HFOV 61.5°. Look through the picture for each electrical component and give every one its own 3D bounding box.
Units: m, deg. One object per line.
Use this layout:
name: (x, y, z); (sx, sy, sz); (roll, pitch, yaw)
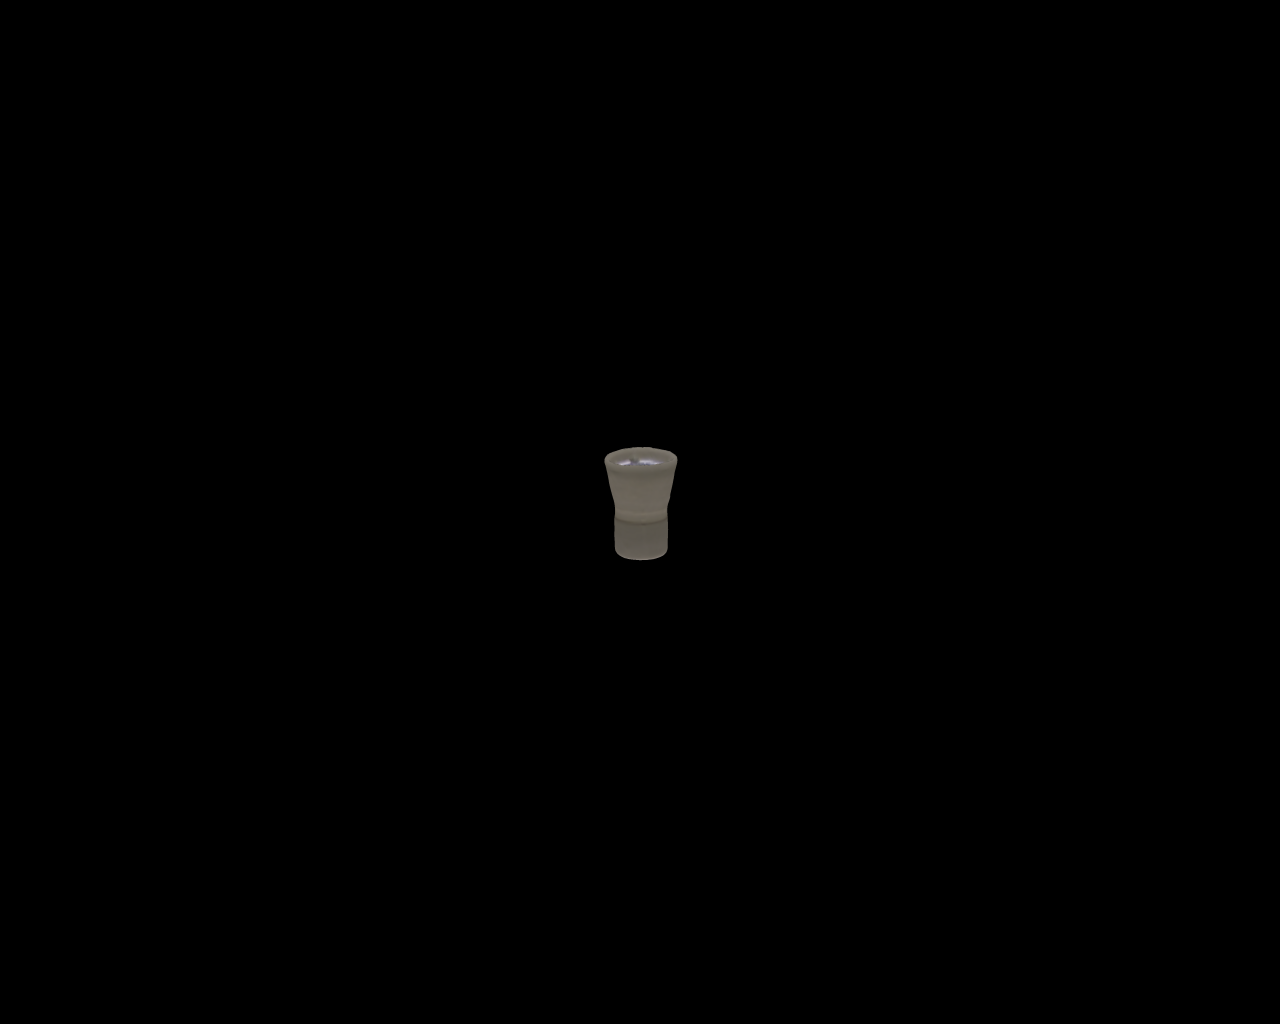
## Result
electrical component: (0.001, -0.003, 0.650); (0.044, 0.065, 0.044); (0, 17, 0)
